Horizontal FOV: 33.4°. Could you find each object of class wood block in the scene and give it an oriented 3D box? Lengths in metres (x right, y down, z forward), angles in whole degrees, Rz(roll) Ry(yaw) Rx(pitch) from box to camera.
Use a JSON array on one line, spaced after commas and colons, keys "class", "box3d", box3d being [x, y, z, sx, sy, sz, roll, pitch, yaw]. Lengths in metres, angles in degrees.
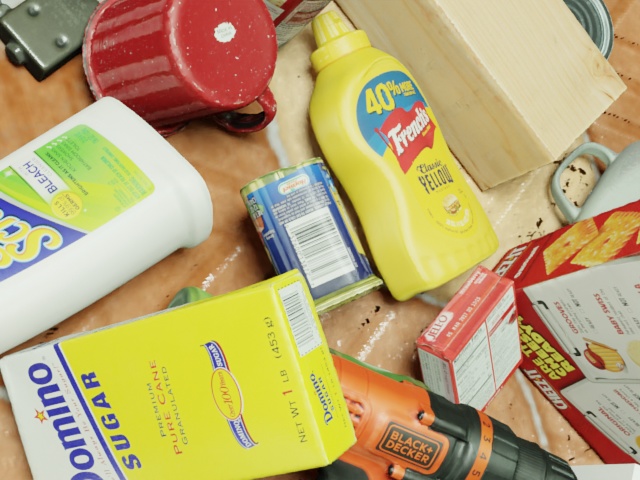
[{"class": "wood block", "box3d": [0.098, -0.148, 0.731, 0.090, 0.090, 0.206, -42, 98, -26]}]

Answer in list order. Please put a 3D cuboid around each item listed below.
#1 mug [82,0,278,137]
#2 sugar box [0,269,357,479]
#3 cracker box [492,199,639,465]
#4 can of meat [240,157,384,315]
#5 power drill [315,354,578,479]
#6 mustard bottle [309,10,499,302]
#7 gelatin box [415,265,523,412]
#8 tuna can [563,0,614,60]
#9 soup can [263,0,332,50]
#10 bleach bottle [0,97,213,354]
[{"class": "mug", "box3d": [-0.072, -0.105, 0.636, 0.117, 0.082, 0.093, 45, 59, -31]}, {"class": "sugar box", "box3d": [-0.078, 0.083, 0.551, 0.048, 0.176, 0.093, -19, 91, -67]}, {"class": "cracker box", "box3d": [0.216, 0.058, 0.667, 0.164, 0.214, 0.072, 48, 62, -8]}, {"class": "can of meat", "box3d": [-0.004, 0.001, 0.643, 0.057, 0.102, 0.084, -24, 85, 2]}, {"class": "power drill", "box3d": [0.035, 0.171, 0.600, 0.184, 0.057, 0.188, 25, 97, -14]}, {"class": "mustard bottle", "box3d": [0.044, -0.062, 0.700, 0.096, 0.058, 0.191, -25, 88, -46]}, {"class": "gelatin box", "box3d": [0.096, 0.072, 0.685, 0.073, 0.030, 0.089, -47, 142, -26]}, {"class": "tuna can", "box3d": [0.177, -0.157, 0.800, 0.086, 0.034, 0.086, 6, 76, -24]}, {"class": "soup can", "box3d": [-0.028, -0.163, 0.668, 0.068, 0.102, 0.068, 6, 76, -24]}, {"class": "bleach bottle", "box3d": [-0.183, 0.024, 0.566, 0.250, 0.068, 0.103, -38, 67, -25]}]
